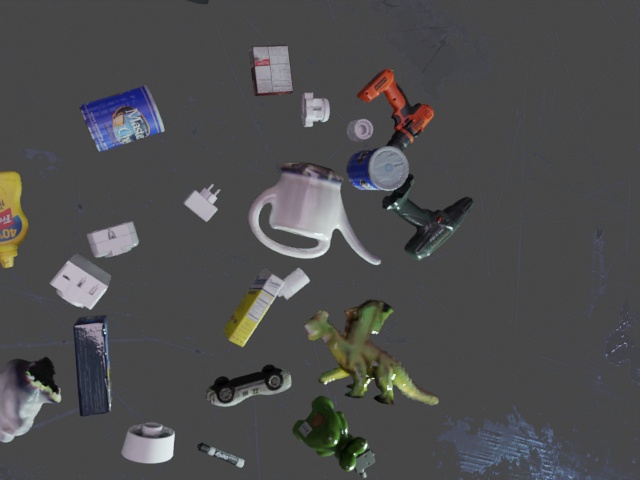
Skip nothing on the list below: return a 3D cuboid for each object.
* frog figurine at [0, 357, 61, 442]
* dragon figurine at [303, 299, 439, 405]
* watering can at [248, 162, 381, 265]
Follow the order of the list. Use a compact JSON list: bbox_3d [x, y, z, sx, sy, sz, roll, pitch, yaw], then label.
[{"bbox_3d":[-0.620,0.325,1.037,0.160,0.121,0.139,-41,73,-3],"label":"frog figurine"},{"bbox_3d":[0.138,0.274,1.305,0.409,0.121,0.245,14,81,-20],"label":"dragon figurine"},{"bbox_3d":[0.004,-0.062,1.233,0.347,0.104,0.225,12,89,-19],"label":"watering can"}]
